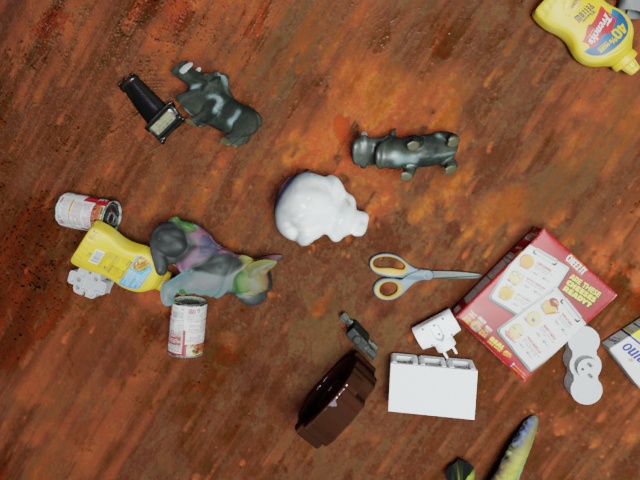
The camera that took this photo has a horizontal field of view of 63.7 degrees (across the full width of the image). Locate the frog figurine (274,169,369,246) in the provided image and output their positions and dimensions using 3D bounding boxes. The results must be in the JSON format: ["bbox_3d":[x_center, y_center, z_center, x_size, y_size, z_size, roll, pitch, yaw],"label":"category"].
[{"bbox_3d":[0.003,-0.046,0.912,0.160,0.121,0.138,31,79,15],"label":"frog figurine"}]

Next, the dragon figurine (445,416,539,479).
[{"bbox_3d":[0.309,0.535,0.928,0.412,0.123,0.240,-41,110,-8],"label":"dragon figurine"}]
